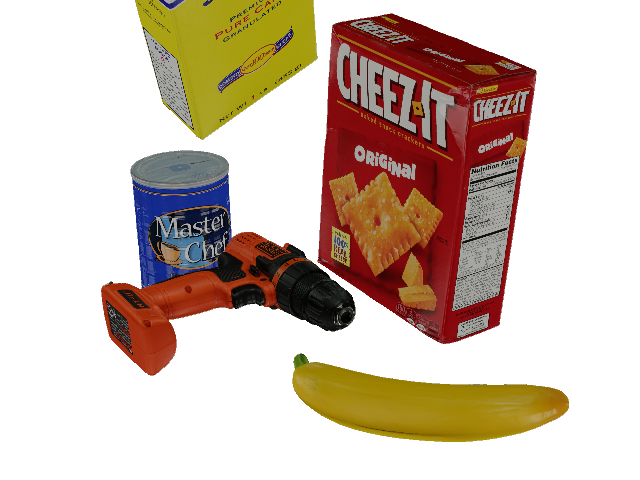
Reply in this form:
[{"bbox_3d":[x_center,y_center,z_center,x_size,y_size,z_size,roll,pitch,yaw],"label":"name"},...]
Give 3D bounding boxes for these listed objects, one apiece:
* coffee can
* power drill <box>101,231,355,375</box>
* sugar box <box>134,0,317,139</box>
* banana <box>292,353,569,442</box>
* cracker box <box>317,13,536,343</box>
[{"bbox_3d":[-0.146,-0.014,1.141,0.103,0.140,0.103,-1,24,0],"label":"coffee can"},{"bbox_3d":[-0.085,0.057,0.946,0.187,0.057,0.185,-17,25,-29],"label":"power drill"},{"bbox_3d":[-0.050,-0.138,0.559,0.093,0.048,0.176,-38,-22,-17],"label":"sugar box"},{"bbox_3d":[0.059,0.103,0.703,0.198,0.037,0.069,8,32,22],"label":"banana"},{"bbox_3d":[0.073,-0.050,0.832,0.072,0.214,0.164,-17,34,-33],"label":"cracker box"}]
